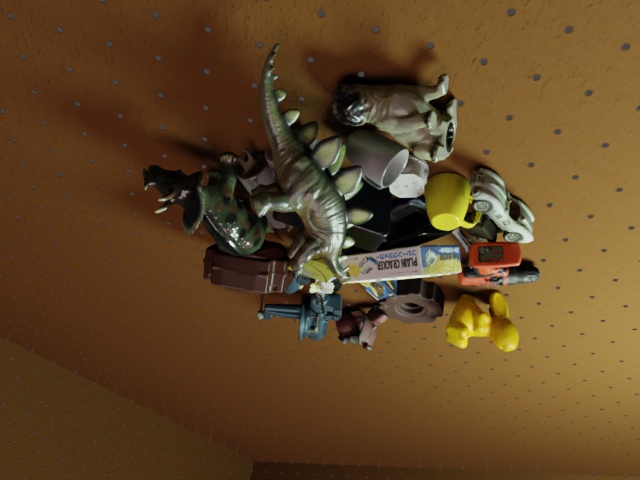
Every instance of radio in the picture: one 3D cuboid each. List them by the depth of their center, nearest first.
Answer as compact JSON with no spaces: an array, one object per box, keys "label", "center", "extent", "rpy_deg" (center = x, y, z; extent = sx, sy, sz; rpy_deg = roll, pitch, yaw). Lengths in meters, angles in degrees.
[{"label":"radio","center":[0.030,-0.076,1.095],"extent":[0.230,0.131,0.073],"rpy_deg":[19,146,-9]}]

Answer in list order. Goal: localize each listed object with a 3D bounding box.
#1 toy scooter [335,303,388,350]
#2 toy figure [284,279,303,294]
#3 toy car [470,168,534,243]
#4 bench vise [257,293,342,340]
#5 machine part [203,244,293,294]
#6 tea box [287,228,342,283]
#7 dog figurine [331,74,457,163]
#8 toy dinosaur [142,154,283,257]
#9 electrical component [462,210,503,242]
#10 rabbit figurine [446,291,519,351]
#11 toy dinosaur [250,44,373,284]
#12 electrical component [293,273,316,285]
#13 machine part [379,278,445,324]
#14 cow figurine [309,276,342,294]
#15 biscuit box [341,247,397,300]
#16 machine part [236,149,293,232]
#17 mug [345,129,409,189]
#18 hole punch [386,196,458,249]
[{"label":"toy scooter","center":[0.113,0.257,1.542],"extent":[0.184,0.135,0.075],"rpy_deg":[-19,136,40]},{"label":"toy figure","center":[-0.063,0.087,1.425],"extent":[0.064,0.058,0.154],"rpy_deg":[15,141,-15]},{"label":"toy car","center":[0.358,-0.065,1.055],"extent":[0.056,0.073,0.201],"rpy_deg":[-19,135,43]},{"label":"bench vise","center":[-0.060,0.209,1.542],"extent":[0.241,0.129,0.223],"rpy_deg":[5,147,-1]},{"label":"machine part","center":[-0.167,0.064,1.300],"extent":[0.202,0.087,0.201],"rpy_deg":[8,-171,7]},{"label":"tea box","center":[-0.002,-0.004,1.174],"extent":[0.098,0.170,0.068],"rpy_deg":[22,145,-11]},{"label":"dog figurine","center":[0.128,-0.204,0.928],"extent":[0.191,0.121,0.172],"rpy_deg":[9,145,30]},{"label":"toy dinosaur","center":[-0.195,-0.039,1.169],"extent":[0.131,0.192,0.404],"rpy_deg":[-11,138,34]},{"label":"electrical component","center":[0.346,-0.032,1.136],"extent":[0.102,0.045,0.078],"rpy_deg":[40,166,-30]},{"label":"rabbit figurine","center":[0.422,0.216,1.365],"extent":[0.173,0.162,0.121],"rpy_deg":[22,150,27]},{"label":"toy dinosaur","center":[-0.025,-0.096,0.951],"extent":[0.199,0.105,0.470],"rpy_deg":[-28,123,1]},{"label":"electrical component","center":[-0.023,0.036,1.270],"extent":[0.058,0.134,0.114],"rpy_deg":[13,144,-2]},{"label":"machine part","center":[0.246,0.167,1.440],"extent":[0.179,0.056,0.179],"rpy_deg":[8,146,5]},{"label":"cow figurine","center":[0.030,0.085,1.380],"extent":[0.098,0.068,0.167],"rpy_deg":[11,149,-7]},{"label":"biscuit box","center":[0.117,0.072,1.339],"extent":[0.059,0.063,0.202],"rpy_deg":[-19,135,35]},{"label":"machine part","center":[-0.107,-0.103,1.149],"extent":[0.079,0.079,0.243],"rpy_deg":[-6,142,25]},{"label":"mug","center":[0.098,-0.151,1.000],"extent":[0.107,0.081,0.109],"rpy_deg":[39,155,21]},{"label":"hole punch","center":[0.203,-0.036,1.154],"extent":[0.115,0.092,0.142],"rpy_deg":[3,157,-45]}]
